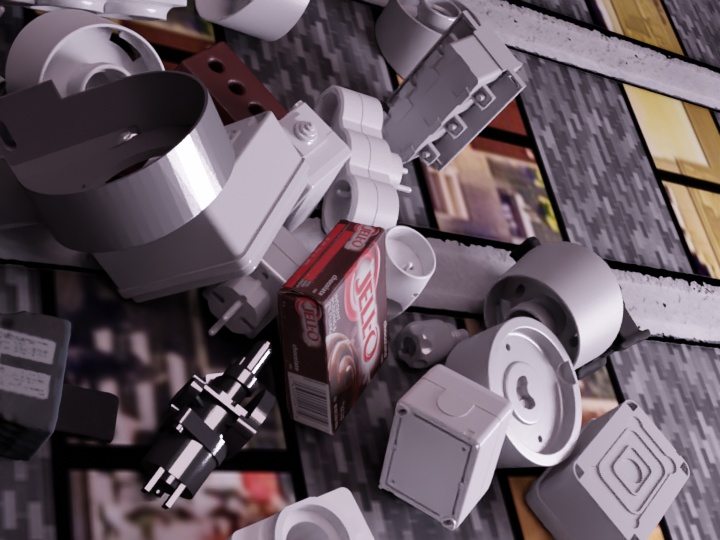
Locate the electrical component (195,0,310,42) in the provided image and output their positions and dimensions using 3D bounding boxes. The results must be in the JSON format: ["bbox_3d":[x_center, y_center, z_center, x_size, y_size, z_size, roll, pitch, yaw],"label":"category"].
[{"bbox_3d":[-0.080,-0.235,0.867,0.064,0.099,0.099,20,49,-34],"label":"electrical component"}]

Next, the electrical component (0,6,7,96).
[{"bbox_3d":[-0.257,-0.141,0.678,0.077,0.044,0.079,38,87,-9],"label":"electrical component"}]

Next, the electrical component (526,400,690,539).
[{"bbox_3d":[0.186,0.161,0.807,0.078,0.057,0.113,51,43,5],"label":"electrical component"}]

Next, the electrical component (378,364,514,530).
[{"bbox_3d":[0.057,0.120,0.717,0.062,0.096,0.061,27,39,22],"label":"electrical component"}]

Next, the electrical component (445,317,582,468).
[{"bbox_3d":[0.106,0.093,0.786,0.108,0.060,0.108,19,61,-40],"label":"electrical component"}]

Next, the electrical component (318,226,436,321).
[{"bbox_3d":[0.000,0.000,0.767,0.079,0.077,0.043,23,48,-23],"label":"electrical component"}]

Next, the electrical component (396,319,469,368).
[{"bbox_3d":[0.058,0.053,0.804,0.061,0.035,0.035,-7,64,-43],"label":"electrical component"}]

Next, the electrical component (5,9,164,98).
[{"bbox_3d":[-0.180,-0.121,0.716,0.099,0.064,0.099,-12,111,-34],"label":"electrical component"}]

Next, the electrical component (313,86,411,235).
[{"bbox_3d":[0.009,-0.079,0.849,0.074,0.052,0.138,12,53,-31],"label":"electrical component"}]

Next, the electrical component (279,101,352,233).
[{"bbox_3d":[-0.051,-0.069,0.764,0.061,0.096,0.061,45,43,-1],"label":"electrical component"}]

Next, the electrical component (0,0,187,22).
[{"bbox_3d":[-0.206,-0.213,0.749,0.150,0.089,0.061,-3,100,-39],"label":"electrical component"}]

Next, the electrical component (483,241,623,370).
[{"bbox_3d":[0.148,0.034,0.842,0.064,0.099,0.099,-29,80,-40],"label":"electrical component"}]

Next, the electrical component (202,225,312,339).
[{"bbox_3d":[-0.074,0.016,0.707,0.047,0.066,0.076,43,43,-3],"label":"electrical component"}]

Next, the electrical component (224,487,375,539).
[{"bbox_3d":[-0.062,0.199,0.586,0.186,0.060,0.105,-13,68,-42],"label":"electrical component"}]

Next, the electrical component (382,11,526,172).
[{"bbox_3d":[0.069,-0.142,0.891,0.063,0.121,0.078,-30,80,-43],"label":"electrical component"}]

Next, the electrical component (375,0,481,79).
[{"bbox_3d":[0.064,-0.219,1.003,0.099,0.064,0.099,18,39,-15],"label":"electrical component"}]

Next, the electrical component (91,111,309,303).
[{"bbox_3d":[-0.103,-0.040,0.689,0.056,0.109,0.108,57,38,-27],"label":"electrical component"}]
